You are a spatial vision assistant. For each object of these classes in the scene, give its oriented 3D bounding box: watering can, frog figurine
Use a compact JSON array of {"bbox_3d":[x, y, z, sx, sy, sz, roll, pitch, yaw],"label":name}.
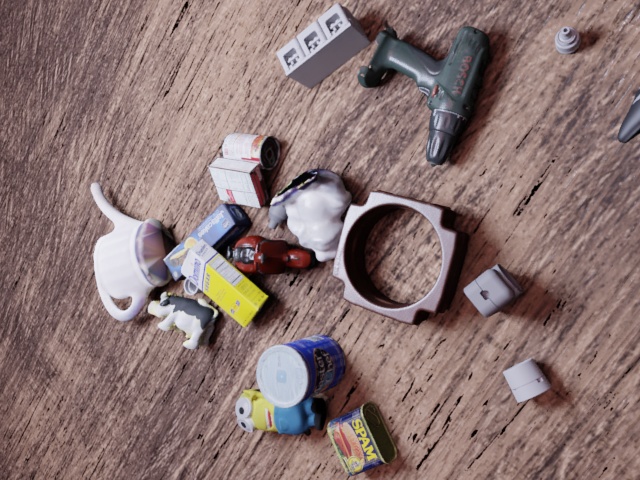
[{"bbox_3d":[-0.443,0.007,1.180,0.223,0.104,0.351,-17,78,26],"label":"watering can"},{"bbox_3d":[0.003,-0.048,0.958,0.136,0.125,0.158,-33,108,15],"label":"frog figurine"}]
